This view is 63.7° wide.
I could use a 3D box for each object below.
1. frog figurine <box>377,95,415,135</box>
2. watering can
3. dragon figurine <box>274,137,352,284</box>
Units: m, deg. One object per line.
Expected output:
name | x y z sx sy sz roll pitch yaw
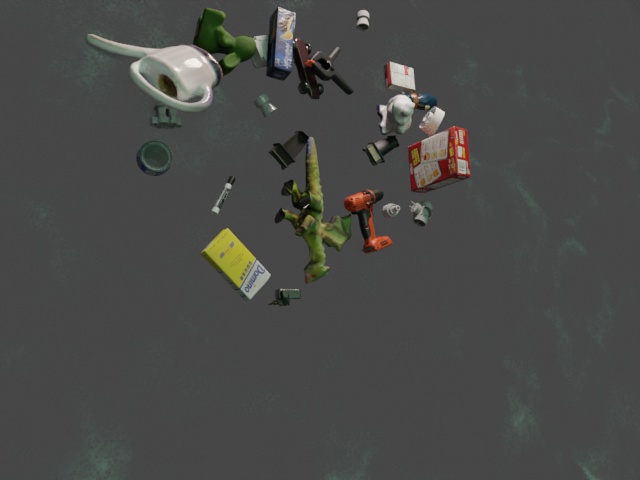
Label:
frog figurine | 0.271 -0.420 1.700 0.122 0.158 0.140 23 68 -27
watering can | -0.402 -0.449 1.323 0.349 0.102 0.228 38 44 7
dragon figurine | 0.005 -0.076 1.507 0.240 0.122 0.417 33 64 -40
